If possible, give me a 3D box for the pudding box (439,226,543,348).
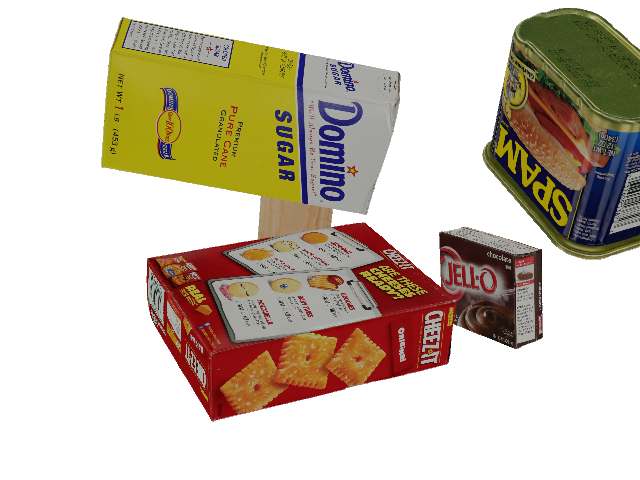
[{"bbox_3d":[0.158,0.042,0.999,0.039,0.090,0.114,-14,18,-31],"label":"pudding box"}]

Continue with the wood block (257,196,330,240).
[{"bbox_3d":[-0.033,-0.010,1.380,0.090,0.206,0.090,7,25,2],"label":"wood block"}]

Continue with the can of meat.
[{"bbox_3d":[0.131,-0.056,0.538,0.057,0.084,0.102,-15,47,-19],"label":"can of meat"}]

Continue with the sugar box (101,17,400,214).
[{"bbox_3d":[-0.045,-0.075,0.672,0.176,0.093,0.048,11,43,-4],"label":"sugar box"}]

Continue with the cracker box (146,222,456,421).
[{"bbox_3d":[-0.021,0.061,0.896,0.213,0.072,0.164,-9,29,-24],"label":"cracker box"}]
